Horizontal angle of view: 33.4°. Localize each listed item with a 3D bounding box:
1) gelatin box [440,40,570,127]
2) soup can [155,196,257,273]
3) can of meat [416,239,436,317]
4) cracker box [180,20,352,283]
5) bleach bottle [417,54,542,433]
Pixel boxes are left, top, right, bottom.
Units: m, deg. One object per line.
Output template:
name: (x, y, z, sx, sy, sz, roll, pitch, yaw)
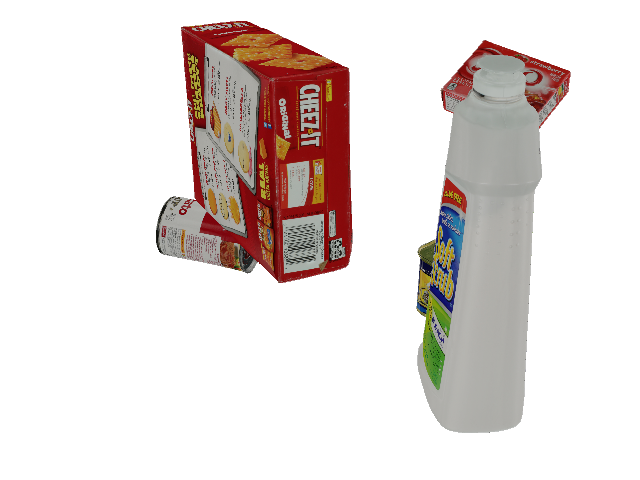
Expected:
gelatin box: (0.162, -0.132, 0.938, 0.089, 0.073, 0.030, 28, -28, 27)
soup can: (-0.120, -0.007, 1.166, 0.102, 0.068, 0.068, 11, 3, 15)
can of meat: (0.161, 0.058, 1.258, 0.057, 0.084, 0.102, -23, 39, -34)
cracker box: (-0.047, -0.083, 0.884, 0.072, 0.164, 0.214, -11, 24, -21)
bleach bottle: (0.105, 0.000, 0.694, 0.068, 0.251, 0.102, -3, 30, -4)
